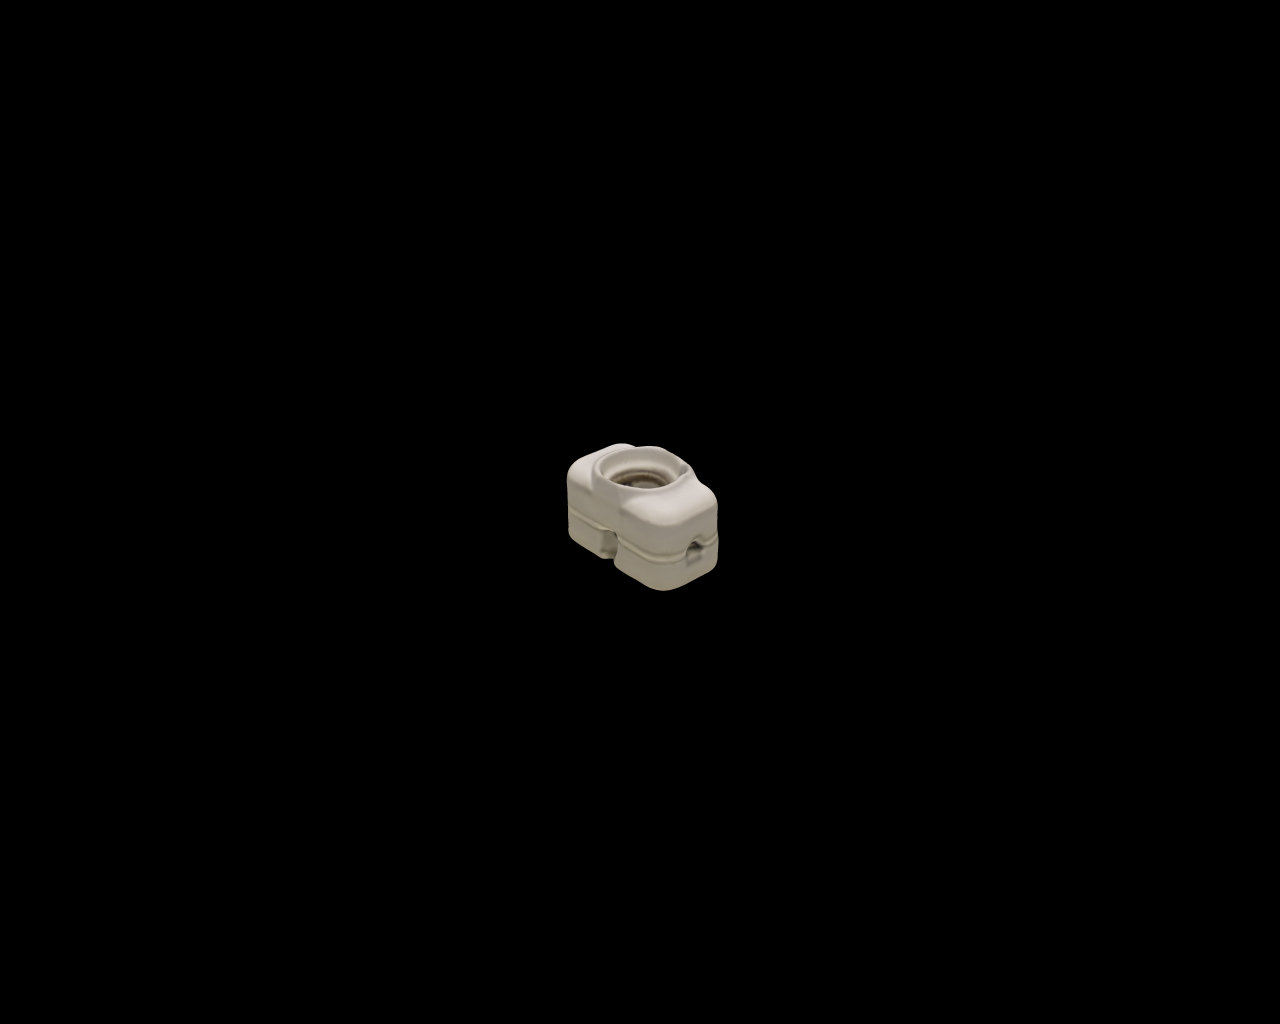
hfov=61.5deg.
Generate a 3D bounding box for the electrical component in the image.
[{"bbox_3d":[0.001,-0.003,0.650,0.054,0.059,0.095,-24,39,-34],"label":"electrical component"}]
